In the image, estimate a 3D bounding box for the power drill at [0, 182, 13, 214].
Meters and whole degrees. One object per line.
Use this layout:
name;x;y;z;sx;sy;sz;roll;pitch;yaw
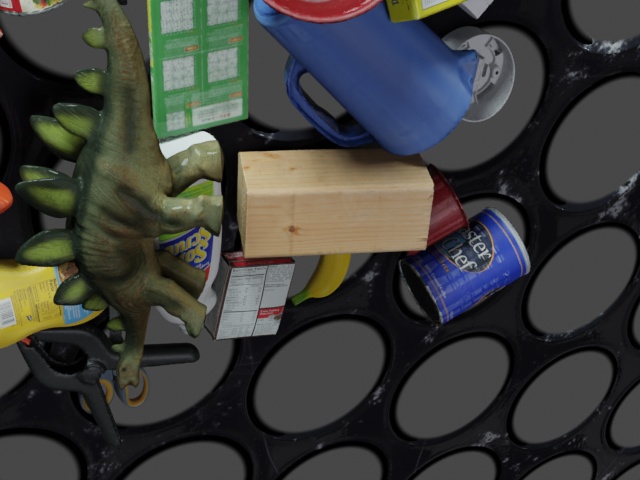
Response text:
power drill;-0.384;0.009;1.031;0.184;0.057;0.188;38;96;-26

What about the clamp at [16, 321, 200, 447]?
clamp;-0.253;0.140;1.228;0.164;0.036;0.209;-43;124;9

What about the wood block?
wood block;0.014;-0.043;1.198;0.206;0.090;0.091;-2;125;-9

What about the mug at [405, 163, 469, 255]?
mug;0.126;-0.032;1.327;0.081;0.093;0.117;-30;170;-2

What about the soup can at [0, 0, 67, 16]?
soup can;-0.261;-0.255;0.926;0.068;0.069;0.102;-20;130;-18

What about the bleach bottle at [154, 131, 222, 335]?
bleach bottle;-0.150;0.005;1.195;0.102;0.068;0.251;-18;132;-17

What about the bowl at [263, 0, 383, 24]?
bowl;-0.003;-0.269;0.976;0.162;0.055;0.162;1;84;-7

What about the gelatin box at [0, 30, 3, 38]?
gelatin box;-0.311;-0.219;0.918;0.030;0.073;0.089;-30;133;-9

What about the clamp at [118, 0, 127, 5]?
clamp;-0.182;-0.306;0.957;0.120;0.039;0.171;-39;134;-3

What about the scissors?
scissors;-0.256;0.135;1.257;0.096;0.016;0.202;-25;132;-13

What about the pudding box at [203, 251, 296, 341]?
pudding box;-0.086;0.066;1.295;0.089;0.039;0.114;-2;122;-29

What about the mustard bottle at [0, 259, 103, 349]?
mustard bottle;-0.283;0.050;1.147;0.191;0.058;0.096;-16;120;-21

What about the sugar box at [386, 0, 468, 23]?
sugar box;0.134;-0.287;1.075;0.175;0.048;0.093;-28;111;-37

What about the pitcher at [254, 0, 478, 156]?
pitcher;0.037;-0.197;1.121;0.242;0.145;0.149;36;79;-40

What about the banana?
banana;0.008;0.001;1.304;0.069;0.037;0.198;-12;128;-25

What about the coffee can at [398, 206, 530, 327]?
coffee can;0.188;0.034;1.395;0.140;0.103;0.103;-30;133;-9
